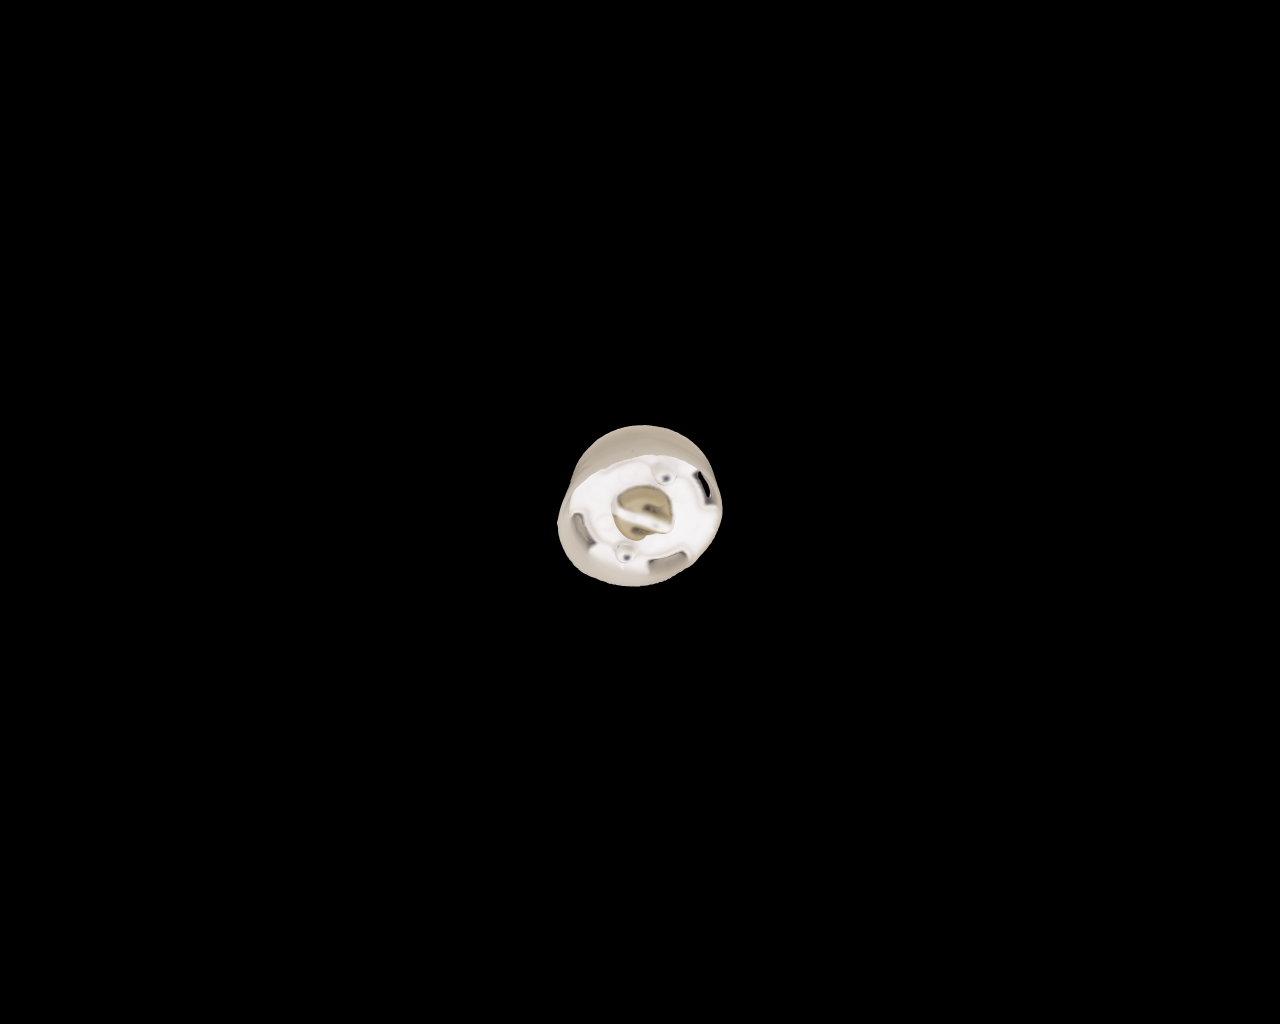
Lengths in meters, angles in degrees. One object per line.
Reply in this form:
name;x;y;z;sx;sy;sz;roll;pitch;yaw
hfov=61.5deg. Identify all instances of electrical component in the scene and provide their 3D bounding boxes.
electrical component;0.001;-0.003;0.650;0.099;0.099;0.064;0;31;0
